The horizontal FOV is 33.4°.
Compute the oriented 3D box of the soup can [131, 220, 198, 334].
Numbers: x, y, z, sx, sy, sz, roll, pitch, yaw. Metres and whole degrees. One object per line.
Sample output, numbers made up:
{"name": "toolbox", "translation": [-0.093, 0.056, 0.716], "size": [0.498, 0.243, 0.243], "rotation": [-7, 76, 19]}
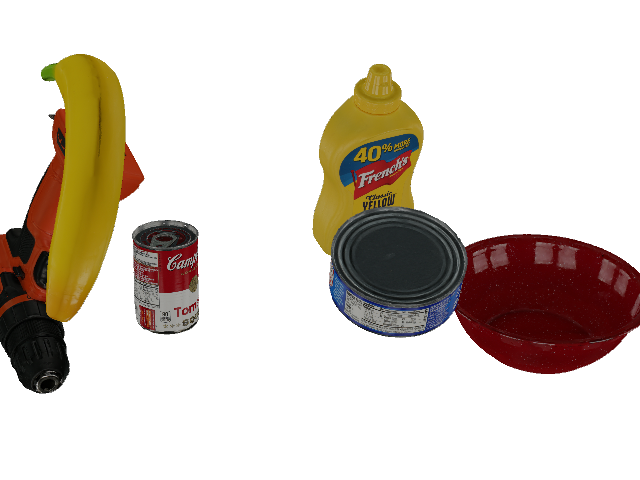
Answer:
{"name": "soup can", "translation": [-0.162, 0.039, 1.118], "size": [0.068, 0.102, 0.068], "rotation": [2, 25, -1]}

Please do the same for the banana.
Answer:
{"name": "banana", "translation": [-0.145, -0.048, 0.658], "size": [0.037, 0.198, 0.070], "rotation": [13, -38, -30]}

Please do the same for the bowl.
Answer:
{"name": "bowl", "translation": [0.173, 0.056, 0.839], "size": [0.162, 0.055, 0.162], "rotation": [0, 30, 0]}

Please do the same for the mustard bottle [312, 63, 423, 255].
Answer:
{"name": "mustard bottle", "translation": [0.045, -0.074, 0.961], "size": [0.096, 0.192, 0.058], "rotation": [-14, 46, -19]}

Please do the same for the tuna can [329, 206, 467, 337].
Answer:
{"name": "tuna can", "translation": [0.048, 0.020, 0.676], "size": [0.086, 0.086, 0.034], "rotation": [0, -44, -4]}

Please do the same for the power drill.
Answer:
{"name": "power drill", "translation": [-0.210, 0.004, 0.851], "size": [0.057, 0.188, 0.185], "rotation": [17, 24, -38]}
